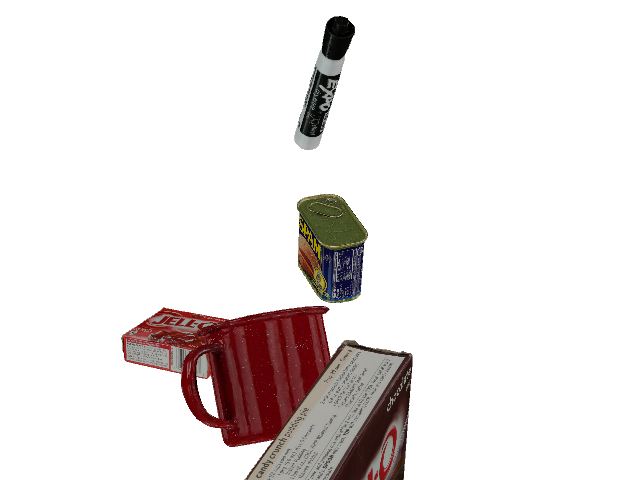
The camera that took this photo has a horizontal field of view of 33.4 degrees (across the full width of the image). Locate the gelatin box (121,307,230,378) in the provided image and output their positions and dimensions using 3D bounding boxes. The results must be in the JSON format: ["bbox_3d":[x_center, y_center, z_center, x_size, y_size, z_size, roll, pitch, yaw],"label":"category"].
[{"bbox_3d":[-0.124,0.092,0.974,0.089,0.030,0.073,9,20,22],"label":"gelatin box"}]

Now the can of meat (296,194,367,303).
[{"bbox_3d":[0.011,0.010,1.207,0.057,0.084,0.102,-11,37,-18],"label":"can of meat"}]

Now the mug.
[{"bbox_3d":[-0.042,0.094,0.720,0.117,0.081,0.093,-3,-12,-42],"label":"mug"}]

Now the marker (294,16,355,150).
[{"bbox_3d":[0.002,-0.104,0.714,0.020,0.020,0.121,0,-33,-13],"label":"marker"}]

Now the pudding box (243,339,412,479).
[{"bbox_3d":[0.005,0.110,0.466,0.039,0.090,0.113,12,31,17],"label":"pudding box"}]
